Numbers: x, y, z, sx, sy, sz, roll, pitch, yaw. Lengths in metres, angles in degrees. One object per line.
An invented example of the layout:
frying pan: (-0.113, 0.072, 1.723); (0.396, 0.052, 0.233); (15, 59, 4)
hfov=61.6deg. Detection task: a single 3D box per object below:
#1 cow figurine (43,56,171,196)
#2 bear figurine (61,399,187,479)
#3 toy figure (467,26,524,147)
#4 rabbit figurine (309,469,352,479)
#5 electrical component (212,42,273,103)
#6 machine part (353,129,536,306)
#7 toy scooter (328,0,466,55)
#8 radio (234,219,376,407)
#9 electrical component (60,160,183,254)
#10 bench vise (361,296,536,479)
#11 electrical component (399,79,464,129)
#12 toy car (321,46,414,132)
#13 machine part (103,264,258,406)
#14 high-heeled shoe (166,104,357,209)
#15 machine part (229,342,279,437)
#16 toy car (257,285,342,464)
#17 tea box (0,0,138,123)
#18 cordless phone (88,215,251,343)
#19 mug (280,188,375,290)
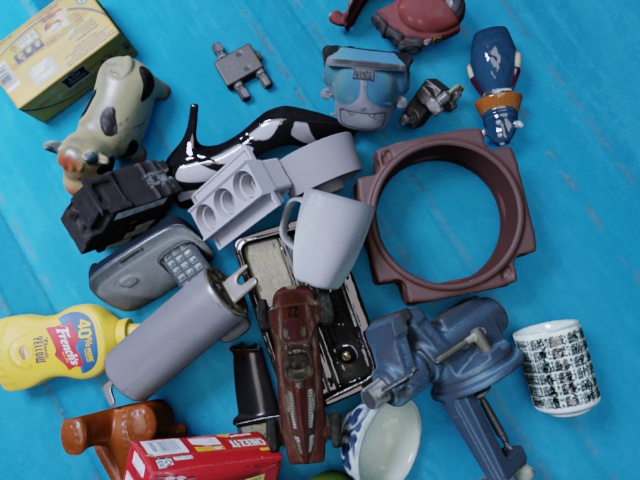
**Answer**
cow figurine: (-0.273, -0.143, 0.691); (0.086, 0.127, 0.195); (19, 83, 8)
bear figurine: (-0.222, 0.297, 0.647); (0.120, 0.132, 0.196); (-9, 78, 6)
toy figure: (0.233, -0.198, 0.702); (0.058, 0.064, 0.154); (-5, 88, -34)
rabbit figurine: (-0.016, 0.347, 0.626); (0.121, 0.159, 0.170); (-2, 51, 35)
electrical component: (-0.109, -0.240, 0.743); (0.063, 0.021, 0.094); (-31, 83, 0)
machine part: (0.152, -0.028, 0.677); (0.202, 0.087, 0.201); (-11, 84, 1)
toy scooter: (0.092, -0.310, 0.714); (0.135, 0.075, 0.184); (-45, 81, -2)
radio: (-0.009, 0.089, 0.679); (0.131, 0.073, 0.229); (-20, 84, 1)
electrical component: (-0.254, -0.038, 0.676); (0.134, 0.115, 0.058); (-38, 81, 43)
bench vise: (0.162, 0.177, 0.615); (0.223, 0.129, 0.240); (-23, 82, -42)
electrical component: (0.145, -0.175, 0.690); (0.045, 0.102, 0.078); (39, 112, 10)
toy car: (0.056, -0.189, 0.676); (0.109, 0.162, 0.102); (9, 109, 3)
machine part: (-0.171, 0.112, 0.643); (0.243, 0.079, 0.079); (-40, 84, 10)
high-heeled shoe: (-0.079, -0.102, 0.714); (0.249, 0.086, 0.145); (4, 115, -11)
machine part: (-0.083, 0.199, 0.692); (0.084, 0.039, 0.138); (-16, 86, 10)
toy car: (-0.023, 0.152, 0.612); (0.089, 0.053, 0.202); (-4, 82, 0)
tea box: (-0.353, -0.253, 0.735); (0.170, 0.068, 0.098); (-36, 84, -2)
cordless phone: (-0.188, 0.072, 0.697); (0.146, 0.089, 0.184); (-33, 102, -1)
mug: (-0.001, -0.002, 0.618); (0.110, 0.080, 0.107); (15, 92, 22)
